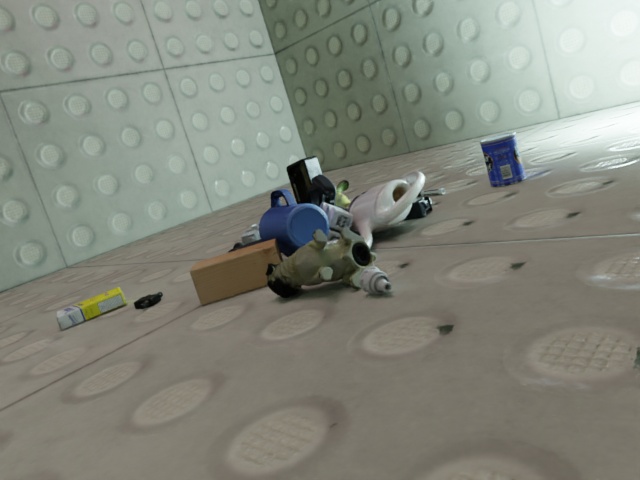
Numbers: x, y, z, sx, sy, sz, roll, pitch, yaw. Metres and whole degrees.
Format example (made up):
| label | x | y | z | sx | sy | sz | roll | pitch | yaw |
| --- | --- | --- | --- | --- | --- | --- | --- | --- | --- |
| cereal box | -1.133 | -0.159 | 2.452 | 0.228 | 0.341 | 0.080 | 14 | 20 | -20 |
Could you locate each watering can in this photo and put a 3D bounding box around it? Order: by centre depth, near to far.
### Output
| label | x | y | z | sx | sy | sz | roll | pitch | yaw |
| --- | --- | --- | --- | --- | --- | --- | --- | --- | --- |
| watering can | 0.139 | -0.059 | 1.318 | 0.354 | 0.103 | 0.222 | -48 | 14 | -32 |

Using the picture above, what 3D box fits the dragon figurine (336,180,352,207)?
| label | x | y | z | sx | sy | sz | roll | pitch | yaw |
| --- | --- | --- | --- | --- | --- | --- | --- | --- | --- |
| dragon figurine | 0.005 | -0.087 | 1.735 | 0.406 | 0.121 | 0.247 | -20 | 15 | 38 |
